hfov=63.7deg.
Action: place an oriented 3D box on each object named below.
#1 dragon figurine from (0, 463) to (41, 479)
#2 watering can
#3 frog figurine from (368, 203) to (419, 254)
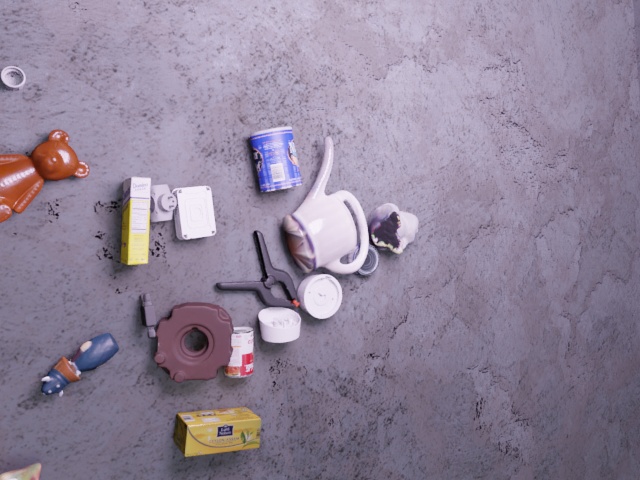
[{"bbox_3d":[-0.647,0.569,0.879,0.416,0.122,0.240,-42,109,-26],"label":"dragon figurine"},{"bbox_3d":[0.004,-0.064,1.278,0.226,0.104,0.345,-26,102,-27],"label":"watering can"},{"bbox_3d":[0.202,-0.037,1.413,0.137,0.121,0.161,65,27,-5],"label":"frog figurine"}]
